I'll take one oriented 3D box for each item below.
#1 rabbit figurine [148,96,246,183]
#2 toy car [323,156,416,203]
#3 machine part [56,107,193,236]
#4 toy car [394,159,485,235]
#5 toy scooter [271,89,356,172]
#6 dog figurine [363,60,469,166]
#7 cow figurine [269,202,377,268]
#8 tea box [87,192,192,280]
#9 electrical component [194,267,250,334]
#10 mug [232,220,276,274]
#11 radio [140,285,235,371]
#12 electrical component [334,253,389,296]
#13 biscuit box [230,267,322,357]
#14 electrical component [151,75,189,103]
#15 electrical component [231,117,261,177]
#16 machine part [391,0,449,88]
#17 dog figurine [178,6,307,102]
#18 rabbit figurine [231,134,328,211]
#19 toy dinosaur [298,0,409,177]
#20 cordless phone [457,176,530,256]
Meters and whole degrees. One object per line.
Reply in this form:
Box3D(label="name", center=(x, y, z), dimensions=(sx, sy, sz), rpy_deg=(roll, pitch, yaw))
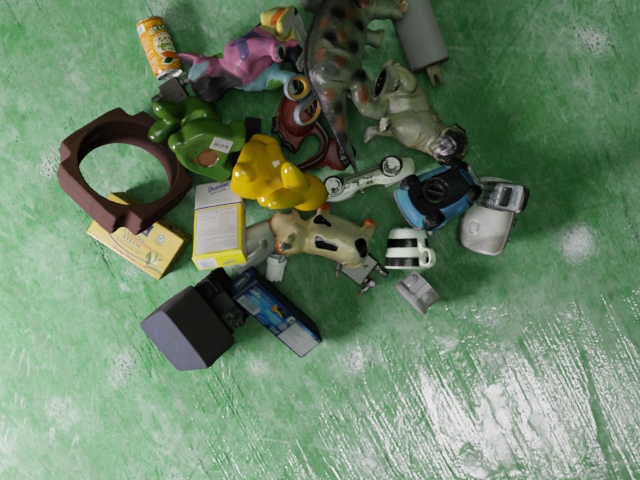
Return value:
Box3D(label="rabbit figurine", center=(-0.232, -0.201, 0.990), dimensions=(0.159, 0.170, 0.121), rpy_deg=(2, 133, -26))
Box3D(label="toy car", center=(0.083, -0.114, 1.026), dimensions=(0.202, 0.073, 0.056), rpy_deg=(-19, 94, 4))
Box3D(label="machine part", center=(-0.355, -0.124, 0.988), dimensions=(0.201, 0.087, 0.201), rpy_deg=(44, 58, -3))
Box3D(label="toy car", center=(0.220, -0.077, 1.012), dimensions=(0.162, 0.103, 0.109), rpy_deg=(-28, 74, -6))
Box3D(label="toy scooter", center=(-0.032, -0.186, 1.025), dimensions=(0.135, 0.075, 0.184), rpy_deg=(-40, 98, 6))
Box3D(label="dog figurine", center=(0.193, -0.238, 1.011), dimensions=(0.190, 0.121, 0.172), rpy_deg=(10, 92, -18))
Box3D(label="cow figurine", center=(-0.002, -0.003, 1.007), dimensions=(0.195, 0.085, 0.127), rpy_deg=(20, 62, -1))
Box3D(label="tea box", center=(-0.352, -0.010, 1.056), dimensions=(0.170, 0.068, 0.098), rpy_deg=(32, 97, -1))
Box3D(label="electrical component", center=(-0.184, 0.112, 1.030), dimensions=(0.058, 0.134, 0.115), rpy_deg=(-36, 96, 5))
Box3D(label="mug", center=(-0.129, 0.010, 1.035), dimensions=(0.107, 0.110, 0.080), rpy_deg=(-36, 103, -5))
Box3D(label="radio", center=(-0.250, 0.171, 0.995), dimensions=(0.073, 0.229, 0.131), rpy_deg=(-42, 97, -29))
Box3D(label="electrical component", center=(0.076, 0.059, 1.061), dimensions=(0.102, 0.045, 0.078), rpy_deg=(45, 97, -3))
Box3D(label="biscuit box", center=(-0.083, 0.139, 1.029), dimensions=(0.059, 0.063, 0.202), rpy_deg=(-40, 117, 6))
Box3D(label="electrical component", center=(-0.280, -0.280, 1.047), dimensions=(0.094, 0.021, 0.063), rpy_deg=(-33, 94, 4))
Box3D(label="electrical component", center=(-0.131, -0.177, 1.037), dimensions=(0.075, 0.048, 0.119), rpy_deg=(8, 98, -9))
Box3D(label="machine part", center=(0.175, -0.399, 0.991), dimensions=(0.079, 0.079, 0.243), rpy_deg=(-21, 96, 4))
Box3D(label="dog figurine", center=(-0.146, -0.337, 0.994), dimensions=(0.219, 0.108, 0.191), rpy_deg=(1, 61, 20))
Box3D(label="rabbit figurine", center=(-0.063, -0.107, 0.948), dimensions=(0.173, 0.162, 0.121), rpy_deg=(24, 95, -9))
Box3D(label="toy dinosaur", center=(0.032, -0.329, 0.930), dimensions=(0.192, 0.131, 0.404), rpy_deg=(12, 80, -21))
Box3D(label="cordless phone", center=(0.326, -0.039, 0.973), dimensions=(0.089, 0.184, 0.146), rpy_deg=(14, 96, -4))
